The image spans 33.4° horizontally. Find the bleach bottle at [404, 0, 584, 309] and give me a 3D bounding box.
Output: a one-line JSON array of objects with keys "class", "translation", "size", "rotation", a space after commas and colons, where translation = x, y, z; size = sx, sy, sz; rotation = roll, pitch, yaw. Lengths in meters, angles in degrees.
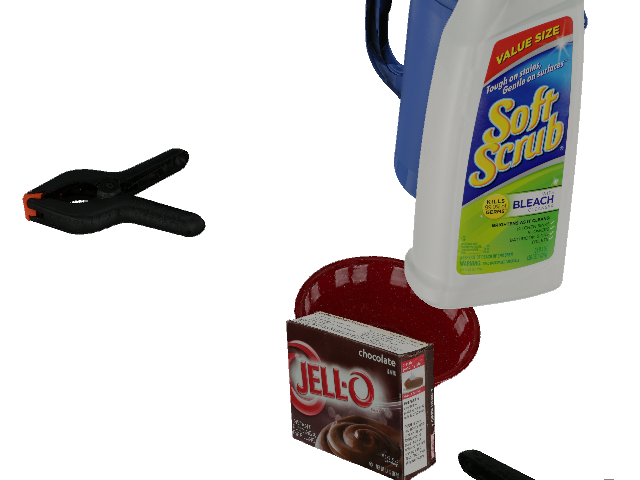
[{"class": "bleach bottle", "translation": [0.103, -0.085, 0.632], "size": [0.102, 0.251, 0.068], "rotation": [-8, 28, -12]}]

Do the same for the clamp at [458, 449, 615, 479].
[{"class": "clamp", "translation": [0.194, 0.239, 0.860], "size": [0.210, 0.036, 0.164], "rotation": [1, 34, 24]}]

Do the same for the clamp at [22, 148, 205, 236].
[{"class": "clamp", "translation": [-0.198, -0.048, 1.037], "size": [0.171, 0.039, 0.120], "rotation": [1, 37, -7]}]

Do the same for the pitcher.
[{"class": "pitcher", "translation": [0.122, -0.147, 0.945], "size": [0.144, 0.149, 0.243], "rotation": [-10, -39, -14]}]

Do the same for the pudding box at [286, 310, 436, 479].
[{"class": "pudding box", "translation": [0.026, 0.104, 0.730], "size": [0.114, 0.090, 0.039], "rotation": [11, 20, 44]}]

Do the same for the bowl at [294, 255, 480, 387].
[{"class": "bowl", "translation": [0.055, 0.085, 0.931], "size": [0.162, 0.055, 0.162], "rotation": [5, 39, -5]}]
